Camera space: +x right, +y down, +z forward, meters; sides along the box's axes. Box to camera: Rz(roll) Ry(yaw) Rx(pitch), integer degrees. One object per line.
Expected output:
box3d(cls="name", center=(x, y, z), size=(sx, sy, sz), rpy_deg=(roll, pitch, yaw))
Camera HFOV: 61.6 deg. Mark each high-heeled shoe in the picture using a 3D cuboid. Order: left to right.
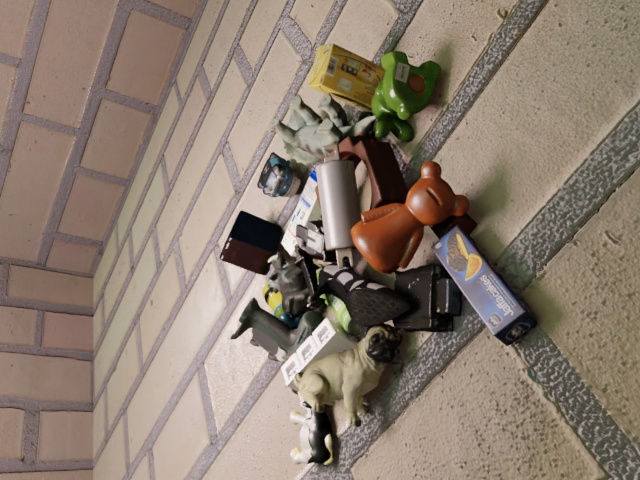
box3d(cls="high-heeled shoe", center=(0.091, 0.090, 1.035), size=(0.249, 0.145, 0.086), rpy_deg=(3, 118, 37))

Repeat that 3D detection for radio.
box3d(cls="radio", center=(-0.179, 0.004, 1.424), size=(0.230, 0.131, 0.073), rpy_deg=(-90, 24, -69))

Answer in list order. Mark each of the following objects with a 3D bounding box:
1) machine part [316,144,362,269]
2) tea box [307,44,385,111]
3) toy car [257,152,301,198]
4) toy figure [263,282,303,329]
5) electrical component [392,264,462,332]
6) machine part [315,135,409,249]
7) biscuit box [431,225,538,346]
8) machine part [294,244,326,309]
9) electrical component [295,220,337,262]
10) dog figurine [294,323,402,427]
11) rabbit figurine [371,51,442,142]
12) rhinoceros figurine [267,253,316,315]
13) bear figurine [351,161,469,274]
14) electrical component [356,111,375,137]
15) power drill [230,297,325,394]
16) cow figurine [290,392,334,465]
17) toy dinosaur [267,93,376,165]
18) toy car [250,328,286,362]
box3d(cls="machine part", center=(0.040, -0.066, 1.046), size=(0.079, 0.079, 0.243), rpy_deg=(-13, 83, 55))
box3d(cls="tea box", center=(0.067, -0.363, 1.210), size=(0.068, 0.169, 0.098), rpy_deg=(23, 96, 56))
box3d(cls="toy car", center=(-0.103, -0.165, 1.457), size=(0.109, 0.103, 0.162), rpy_deg=(-65, 23, 13))
box3d(cls="toy figure", center=(-0.082, 0.165, 1.312), size=(0.082, 0.089, 0.180), rpy_deg=(-54, 38, 29))
box3d(cls="electrical component", center=(0.189, 0.104, 0.948), size=(0.134, 0.058, 0.115), rpy_deg=(-18, 65, 54))
box3d(cls="machine part", center=(0.085, -0.098, 1.120), size=(0.201, 0.087, 0.201), rpy_deg=(-43, 59, 51))
box3d(cls="biscuit box", center=(0.255, 0.067, 0.846), size=(0.063, 0.059, 0.203), rpy_deg=(-42, 44, 15))
box3d(cls="machine part", center=(-0.021, 0.079, 1.144), size=(0.039, 0.084, 0.139), rpy_deg=(-22, 57, 11))
box3d(cls="electrical component", center=(-0.002, -0.003, 1.142), size=(0.119, 0.048, 0.074), rpy_deg=(23, 114, 54))
box3d(cls="dog figurine", center=(0.051, 0.228, 1.023), size=(0.121, 0.172, 0.190), rpy_deg=(-28, -44, -83))
box3d(cls="rabbit figurine", center=(0.164, -0.284, 1.115), size=(0.170, 0.121, 0.159), rpy_deg=(164, 109, -74))
box3d(cls="rhinoceros figurine", center=(-0.068, 0.102, 1.272), size=(0.112, 0.073, 0.190), rpy_deg=(-22, 41, -1))
box3d(cls="bear figurine", center=(0.151, -0.036, 0.931), size=(0.196, 0.120, 0.132), rpy_deg=(-43, -5, 7))
box3d(cls="electrical component", center=(0.105, -0.269, 1.254), size=(0.094, 0.021, 0.063), rpy_deg=(39, 110, 56))
box3d(cls="power drill", center=(-0.093, 0.231, 1.197), size=(0.086, 0.207, 0.231), rpy_deg=(-47, -16, -54))
box3d(cls="cow figurine", center=(-0.011, 0.386, 1.139), size=(0.098, 0.068, 0.167), rpy_deg=(-20, 65, 47))
box3d(cls="toy dinosaur", center=(0.021, -0.239, 1.254), size=(0.405, 0.192, 0.131), rpy_deg=(26, 84, 47))
box3d(cls="toy car", center=(-0.127, 0.253, 1.382), size=(0.202, 0.056, 0.073), rpy_deg=(17, 98, 59))
